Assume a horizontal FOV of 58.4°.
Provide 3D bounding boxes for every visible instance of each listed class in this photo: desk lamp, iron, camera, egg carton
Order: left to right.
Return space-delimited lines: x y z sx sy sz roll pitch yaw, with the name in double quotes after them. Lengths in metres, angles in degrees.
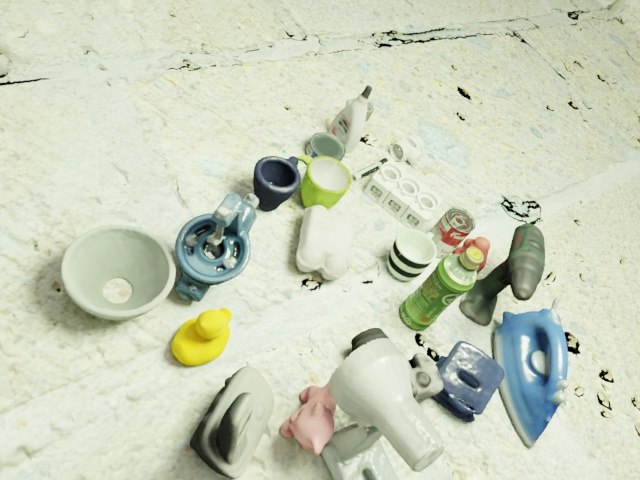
0.010 0.004 1.097 0.107 0.069 0.150 17 50 -12 "egg carton"
0.086 0.275 0.835 0.118 0.213 0.203 -14 62 -32 "desk lamp"
0.122 0.214 0.971 0.143 0.100 0.136 -7 59 -29 "camera"
0.412 0.237 1.061 0.119 0.141 0.258 17 50 -12 "iron"

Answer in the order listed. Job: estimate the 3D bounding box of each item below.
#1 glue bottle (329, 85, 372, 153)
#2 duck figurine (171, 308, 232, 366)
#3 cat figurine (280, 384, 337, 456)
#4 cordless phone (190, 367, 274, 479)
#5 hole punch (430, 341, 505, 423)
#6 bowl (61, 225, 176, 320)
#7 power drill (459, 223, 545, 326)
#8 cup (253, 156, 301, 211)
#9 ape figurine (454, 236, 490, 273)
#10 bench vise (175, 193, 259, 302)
0.075 -0.276 1.267 0.037 0.173 0.078 -21 66 -35 "glue bottle"
-0.180 0.143 0.895 0.077 0.086 0.105 47 50 13 "duck figurine"
-0.005 0.264 0.864 0.067 0.117 0.128 32 49 1 "cat figurine"
-0.104 0.235 0.795 0.094 0.185 0.148 27 49 -3 "cordless phone"
0.258 0.251 1.013 0.108 0.091 0.101 35 49 4 "hole punch"
-0.316 0.062 0.900 0.168 0.074 0.167 13 51 -16 "bowl"
0.362 0.077 1.113 0.075 0.208 0.230 32 49 1 "power drill"
-0.087 -0.110 1.120 0.091 0.095 0.118 35 49 3 "cup"
0.327 0.025 1.213 0.076 0.092 0.078 44 50 11 "ape figurine"
-0.163 -0.025 0.940 0.122 0.219 0.207 17 50 -12 "bench vise"
